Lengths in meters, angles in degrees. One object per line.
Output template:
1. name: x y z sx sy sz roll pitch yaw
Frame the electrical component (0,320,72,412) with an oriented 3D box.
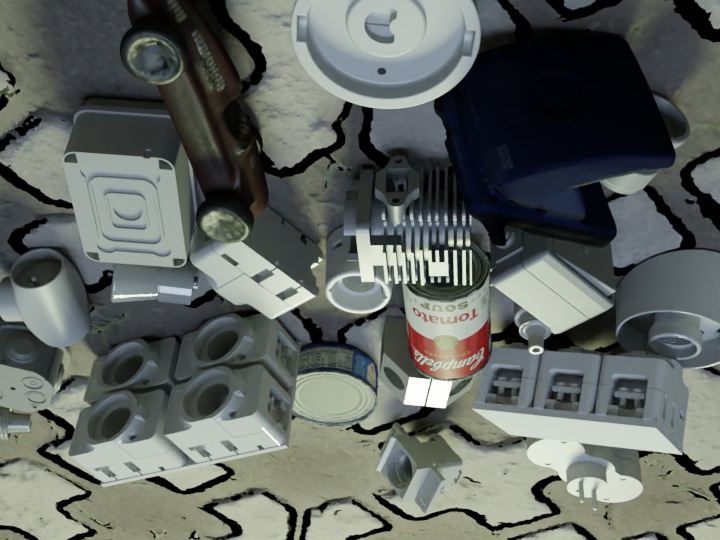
1. electrical component: -0.298 0.084 0.944 0.080 0.051 0.080 3 140 2

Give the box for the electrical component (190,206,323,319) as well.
1. electrical component: -0.080 -0.009 0.815 0.056 0.050 0.089 -28 130 32

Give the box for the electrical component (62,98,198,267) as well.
1. electrical component: -0.158 -0.061 0.757 0.078 0.057 0.113 4 140 1

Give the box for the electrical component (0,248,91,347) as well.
1. electrical component: -0.269 0.023 0.877 0.079 0.043 0.077 -1 139 7

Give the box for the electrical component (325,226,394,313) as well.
1. electrical component: 0.000 0.000 0.820 0.055 0.047 0.055 3 139 2

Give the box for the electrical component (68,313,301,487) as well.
1. electrical component: -0.151 0.108 0.917 0.186 0.105 0.060 -16 135 22

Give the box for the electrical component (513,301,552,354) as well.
1. electrical component: 0.137 0.038 0.840 0.035 0.061 0.035 4 139 4

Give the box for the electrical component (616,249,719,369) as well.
1. electrical component: 0.250 0.033 0.840 0.099 0.064 0.099 12 150 7

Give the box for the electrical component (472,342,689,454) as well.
1. electrical component: 0.181 0.101 0.874 0.150 0.061 0.089 2 160 31

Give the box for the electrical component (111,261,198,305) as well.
1. electrical component: -0.161 0.007 0.851 0.065 0.044 0.044 7 140 -10

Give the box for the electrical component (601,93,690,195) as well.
1. electrical component: 0.183 -0.083 0.708 0.045 0.045 0.055 17 138 -14

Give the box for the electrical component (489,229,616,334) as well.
1. electrical component: 0.138 -0.009 0.785 0.096 0.061 0.061 35 131 -30

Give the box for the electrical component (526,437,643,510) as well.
1. electrical component: 0.209 0.185 0.996 0.138 0.073 0.052 33 132 -29

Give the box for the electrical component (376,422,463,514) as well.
1. electrical component: 0.058 0.183 1.010 0.064 0.081 0.042 -1 125 -38

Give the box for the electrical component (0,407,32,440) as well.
1. electrical component: -0.346 0.145 1.027 0.062 0.048 0.048 4 140 -9

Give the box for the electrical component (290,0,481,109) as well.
1. electrical component: 0.016 -0.155 0.627 0.108 0.060 0.108 3 139 2
